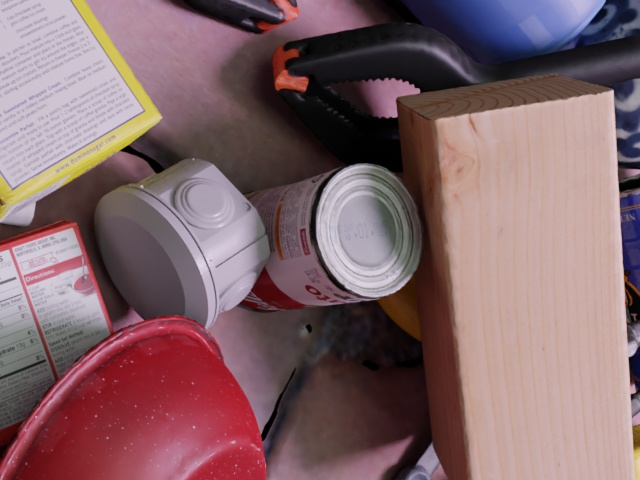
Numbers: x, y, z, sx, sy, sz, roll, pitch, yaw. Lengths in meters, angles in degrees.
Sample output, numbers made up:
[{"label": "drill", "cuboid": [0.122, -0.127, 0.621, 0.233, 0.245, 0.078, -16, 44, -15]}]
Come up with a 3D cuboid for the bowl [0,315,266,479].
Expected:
[{"label": "bowl", "cuboid": [-0.072, 0.117, 0.465, 0.161, 0.055, 0.162, -40, 143, -41]}]

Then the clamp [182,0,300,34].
[{"label": "clamp", "cuboid": [-0.079, -0.175, 0.558, 0.120, 0.039, 0.171, -42, 107, -29]}]

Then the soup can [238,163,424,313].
[{"label": "soup can", "cuboid": [-0.004, 0.001, 0.547, 0.068, 0.102, 0.068, 5, 81, -34]}]

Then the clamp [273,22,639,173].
[{"label": "clamp", "cuboid": [0.070, -0.062, 0.613, 0.209, 0.165, 0.036, 9, 39, -13]}]

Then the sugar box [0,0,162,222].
[{"label": "sugar box", "cuboid": [-0.160, -0.103, 0.483, 0.093, 0.048, 0.176, -37, 96, -36]}]

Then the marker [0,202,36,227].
[{"label": "marker", "cuboid": [-0.189, -0.023, 0.479, 0.120, 0.020, 0.020, 9, 79, -32]}]

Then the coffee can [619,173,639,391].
[{"label": "coffee can", "cuboid": [0.241, 0.024, 0.702, 0.102, 0.103, 0.140, -19, 94, -33]}]

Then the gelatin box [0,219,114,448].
[{"label": "gelatin box", "cuboid": [-0.137, 0.043, 0.498, 0.073, 0.030, 0.089, -21, 96, -32]}]

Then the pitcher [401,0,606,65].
[{"label": "pitcher", "cuboid": [0.061, -0.206, 0.595, 0.242, 0.145, 0.149, 46, 59, -23]}]

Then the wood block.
[{"label": "wood block", "cuboid": [0.100, 0.026, 0.556, 0.090, 0.090, 0.206, -9, 105, -5]}]

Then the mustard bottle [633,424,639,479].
[{"label": "mustard bottle", "cuboid": [0.221, 0.221, 0.690, 0.096, 0.058, 0.191, -14, 91, -32]}]

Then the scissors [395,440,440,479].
[{"label": "scissors", "cuboid": [0.036, 0.137, 0.606, 0.096, 0.016, 0.201, 36, 66, -24]}]

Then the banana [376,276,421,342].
[{"label": "banana", "cuboid": [0.099, 0.040, 0.647, 0.197, 0.037, 0.069, 19, 76, -30]}]
